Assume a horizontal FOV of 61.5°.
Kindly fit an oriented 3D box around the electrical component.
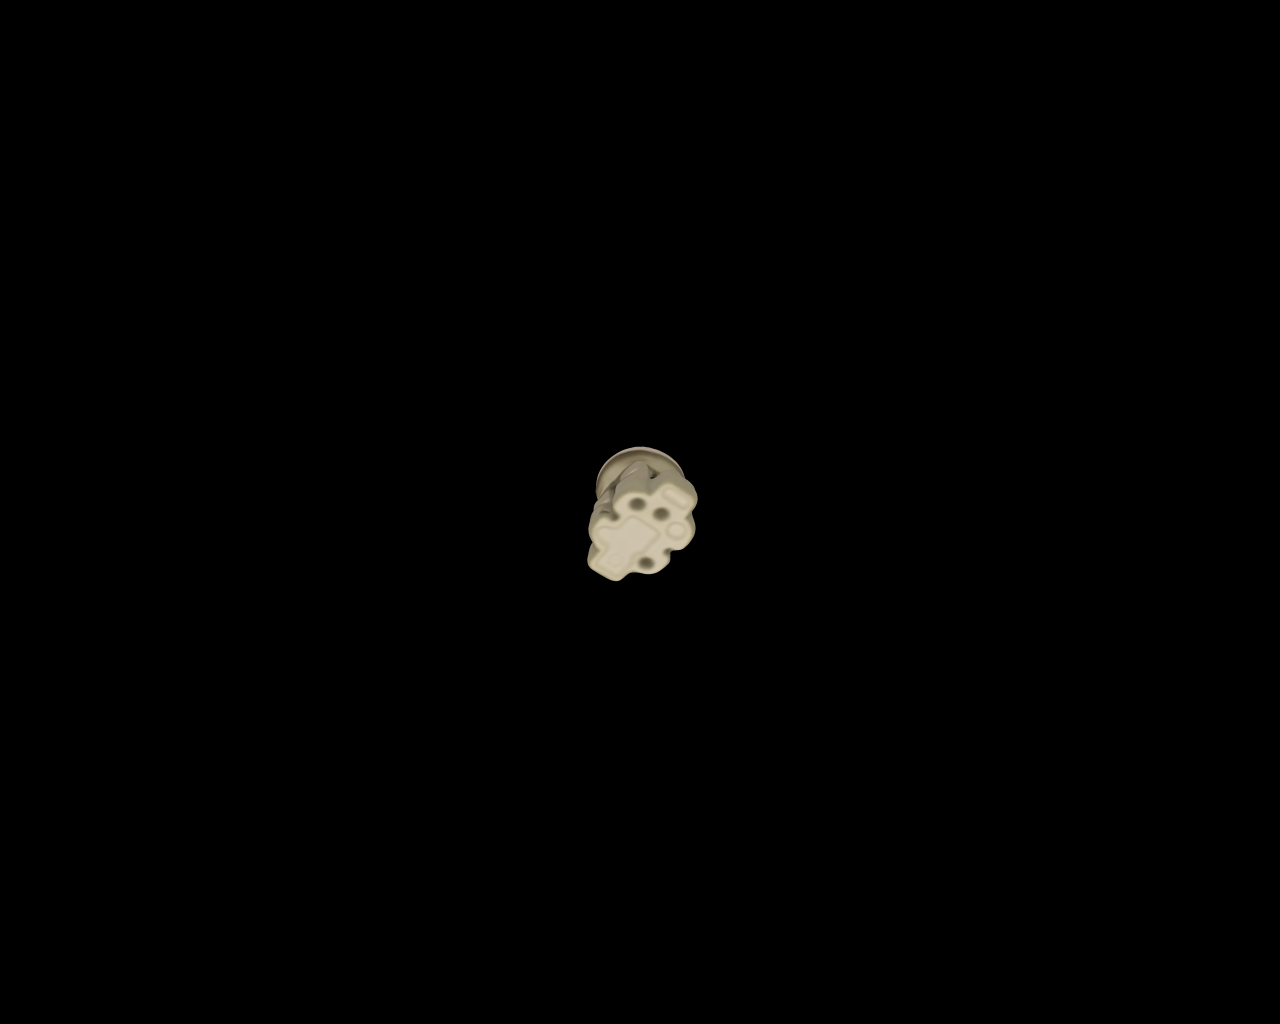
[{"bbox_3d":[0.001,-0.003,0.650,0.058,0.078,0.057,33,28,-20],"label":"electrical component"}]
